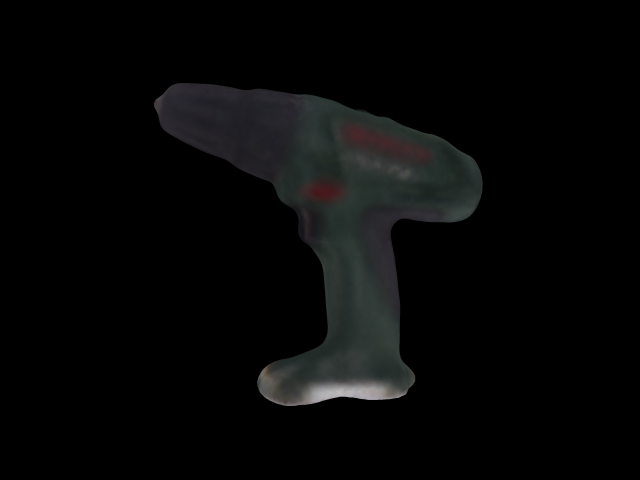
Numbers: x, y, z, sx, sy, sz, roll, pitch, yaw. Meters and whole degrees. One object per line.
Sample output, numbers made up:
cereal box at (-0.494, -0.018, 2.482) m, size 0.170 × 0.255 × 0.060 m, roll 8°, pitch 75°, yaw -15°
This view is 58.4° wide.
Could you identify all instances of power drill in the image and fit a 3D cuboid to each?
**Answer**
power drill at (0.004, 0.001, 0.400) m, size 0.230 × 0.208 × 0.075 m, roll 0°, pitch 0°, yaw -17°
